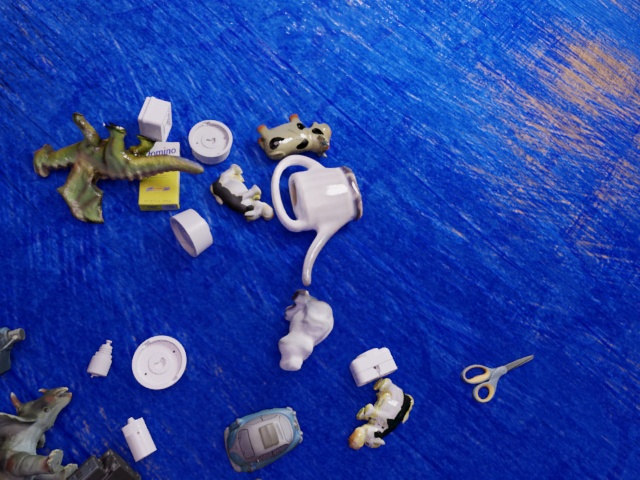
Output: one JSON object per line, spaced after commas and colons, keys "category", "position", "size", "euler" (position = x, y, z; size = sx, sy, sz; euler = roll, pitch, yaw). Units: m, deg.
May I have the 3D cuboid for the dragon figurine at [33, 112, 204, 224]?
{"category": "dragon figurine", "position": [-0.503, -0.153, 1.224], "size": [0.411, 0.242, 0.122], "euler": [25, 2, 7]}

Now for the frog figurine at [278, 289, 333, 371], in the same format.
{"category": "frog figurine", "position": [-0.030, 0.211, 1.136], "size": [0.121, 0.163, 0.135], "euler": [27, -49, -30]}

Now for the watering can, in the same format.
{"category": "watering can", "position": [0.004, -0.065, 1.282], "size": [0.225, 0.353, 0.102], "euler": [-10, -21, -15]}
